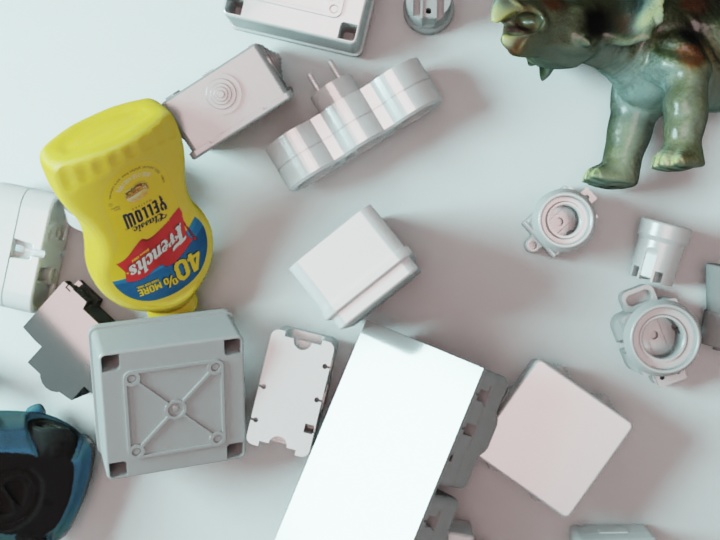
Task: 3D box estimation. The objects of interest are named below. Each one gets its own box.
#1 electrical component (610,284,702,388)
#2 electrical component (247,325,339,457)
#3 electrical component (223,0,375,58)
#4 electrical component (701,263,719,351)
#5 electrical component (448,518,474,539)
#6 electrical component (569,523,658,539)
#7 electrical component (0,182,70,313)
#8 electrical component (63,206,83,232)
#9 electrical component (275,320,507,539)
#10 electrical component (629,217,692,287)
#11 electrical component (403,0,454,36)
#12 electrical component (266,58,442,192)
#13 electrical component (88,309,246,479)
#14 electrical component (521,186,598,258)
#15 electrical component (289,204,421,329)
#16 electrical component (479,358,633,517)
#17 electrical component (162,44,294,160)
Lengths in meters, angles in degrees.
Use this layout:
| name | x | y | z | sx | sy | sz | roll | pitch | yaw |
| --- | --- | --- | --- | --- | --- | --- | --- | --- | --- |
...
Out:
| name | x | y | z | sx | sy | sz | roll | pitch | yaw |
| --- | --- | --- | --- | --- | --- | --- | --- | --- | --- |
| electrical component | 0.227 | 0.051 | 0.822 | 0.058 | 0.057 | 0.078 | -21 | 89 | 3 |
| electrical component | -0.051 | 0.092 | 0.839 | 0.050 | 0.056 | 0.089 | 14 | 92 | 3 |
| electrical component | -0.040 | -0.232 | 0.834 | 0.109 | 0.056 | 0.108 | 14 | 91 | 3 |
| electrical component | 0.283 | 0.030 | 0.827 | 0.044 | 0.044 | 0.065 | 9 | 96 | 3 |
| electrical component | 0.082 | 0.233 | 0.837 | 0.077 | 0.047 | 0.065 | 9 | 91 | 3 |
| electrical component | 0.196 | 0.248 | 0.824 | 0.062 | 0.061 | 0.096 | -2 | 90 | 3 |
| electrical component | -0.271 | -0.019 | 0.850 | 0.059 | 0.054 | 0.095 | 12 | 91 | 3 |
| electrical component | -0.200 | -0.062 | 0.839 | 0.058 | 0.078 | 0.057 | 19 | 112 | 11 |
| electrical component | 0.025 | 0.146 | 0.806 | 0.105 | 0.060 | 0.186 | 21 | 88 | 33 |
| electrical component | 0.231 | -0.014 | 0.831 | 0.040 | 0.040 | 0.046 | 15 | 97 | 3 |
| electrical component | 0.053 | -0.206 | 0.834 | 0.040 | 0.046 | 0.040 | 0 | 91 | 3 |
| electrical component | -0.014 | -0.127 | 0.835 | 0.138 | 0.052 | 0.073 | -31 | 89 | 3 |
| electrical component | -0.144 | 0.092 | 0.812 | 0.109 | 0.056 | 0.108 | -7 | 114 | -19 |
| electrical component | 0.155 | -0.038 | 0.826 | 0.066 | 0.055 | 0.048 | -42 | 88 | 3 |
| electrical component | 0.000 | 0.000 | 0.806 | 0.078 | 0.113 | 0.057 | -39 | 86 | 3 |
| electrical component | 0.146 | 0.126 | 0.832 | 0.100 | 0.048 | 0.099 | 35 | 92 | 2 |
| electrical component | -0.100 | -0.131 | 0.818 | 0.100 | 0.099 | 0.048 | -32 | 102 | 3 |
